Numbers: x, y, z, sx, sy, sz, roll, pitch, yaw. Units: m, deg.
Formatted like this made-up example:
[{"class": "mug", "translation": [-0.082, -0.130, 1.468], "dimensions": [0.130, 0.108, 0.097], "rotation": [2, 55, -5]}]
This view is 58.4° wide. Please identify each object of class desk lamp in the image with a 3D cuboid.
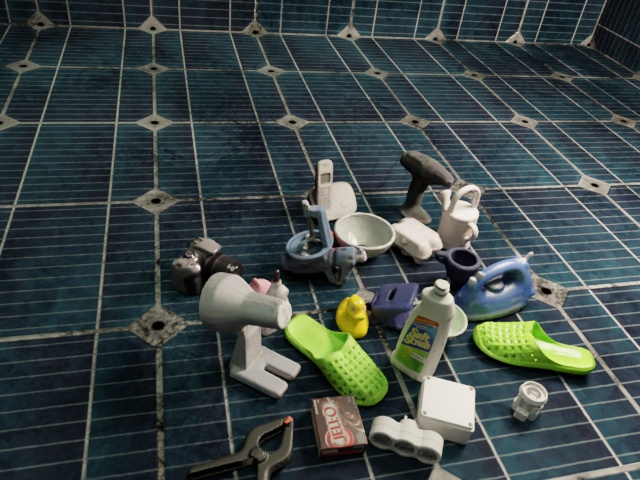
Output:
[{"class": "desk lamp", "translation": [-0.137, 0.182, 1.158], "dimensions": [0.202, 0.213, 0.118], "rotation": [21, 39, 17]}]

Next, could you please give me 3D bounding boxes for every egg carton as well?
[{"class": "egg carton", "translation": [0.259, 0.000, 1.589], "dimensions": [0.107, 0.069, 0.150], "rotation": [-27, 49, -37]}]

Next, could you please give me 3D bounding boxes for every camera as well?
[{"class": "camera", "translation": [-0.265, 0.064, 1.382], "dimensions": [0.136, 0.101, 0.143], "rotation": [22, 39, 18]}]

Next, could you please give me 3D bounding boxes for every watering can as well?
[{"class": "watering can", "translation": [0.387, -0.074, 1.607], "dimensions": [0.101, 0.194, 0.172], "rotation": [-27, 49, -37]}]

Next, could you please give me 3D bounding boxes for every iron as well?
[{"class": "iron", "translation": [0.423, 0.110, 1.417], "dimensions": [0.259, 0.141, 0.118], "rotation": [-14, 42, -27]}]

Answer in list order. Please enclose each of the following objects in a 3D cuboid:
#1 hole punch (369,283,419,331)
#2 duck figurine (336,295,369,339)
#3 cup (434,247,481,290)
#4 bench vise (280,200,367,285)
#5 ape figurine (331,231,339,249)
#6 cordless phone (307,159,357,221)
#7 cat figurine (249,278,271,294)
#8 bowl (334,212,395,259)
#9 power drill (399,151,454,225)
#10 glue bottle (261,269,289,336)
[{"class": "hole punch", "translation": [0.175, 0.149, 1.362], "dimensions": [0.101, 0.091, 0.109], "rotation": [17, 38, 12]}, {"class": "duck figurine", "translation": [0.078, 0.164, 1.327], "dimensions": [0.078, 0.086, 0.104], "rotation": [-4, 39, -15]}, {"class": "cup", "translation": [0.347, 0.077, 1.484], "dimensions": [0.117, 0.095, 0.092], "rotation": [15, 38, 9]}, {"class": "bench vise", "translation": [0.011, -0.002, 1.422], "dimensions": [0.207, 0.220, 0.121], "rotation": [-1, 38, -11]}, {"class": "ape figurine", "translation": [0.015, 0.012, 1.510], "dimensions": [0.076, 0.092, 0.077], "rotation": [-21, 46, -33]}, {"class": "cordless phone", "translation": [0.039, -0.151, 1.650], "dimensions": [0.148, 0.185, 0.094], "rotation": [-17, 44, -29]}, {"class": "cat figurine", "translation": [-0.156, 0.122, 1.312], "dimensions": [0.127, 0.118, 0.067], "rotation": [21, 39, 17]}, {"class": "bowl", "translation": [0.117, 0.000, 1.559], "dimensions": [0.167, 0.075, 0.167], "rotation": [5, 37, -4]}, {"class": "power drill", "translation": [0.302, -0.152, 1.682], "dimensions": [0.076, 0.208, 0.229], "rotation": [-11, 41, -23]}, {"class": "glue bottle", "translation": [-0.099, 0.132, 1.264], "dimensions": [0.078, 0.173, 0.037], "rotation": [-24, 47, -35]}]
